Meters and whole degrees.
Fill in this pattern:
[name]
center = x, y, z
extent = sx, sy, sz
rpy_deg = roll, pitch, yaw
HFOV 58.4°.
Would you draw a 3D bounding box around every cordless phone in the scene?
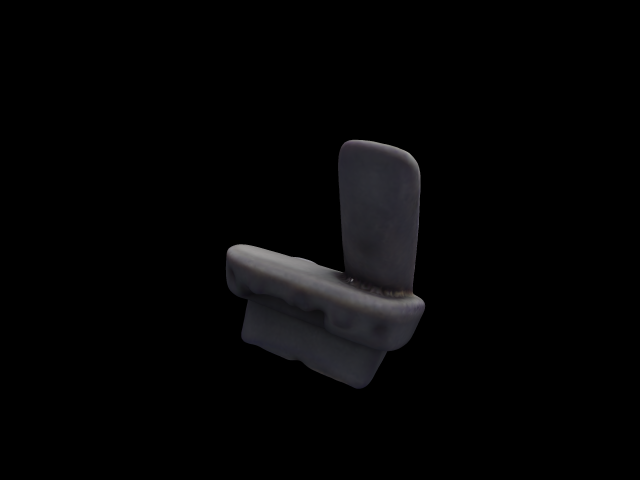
[cordless phone]
center = 0.004, 0.001, 0.400
extent = 0.147, 0.185, 0.094
rpy_deg = 14, 42, 17
